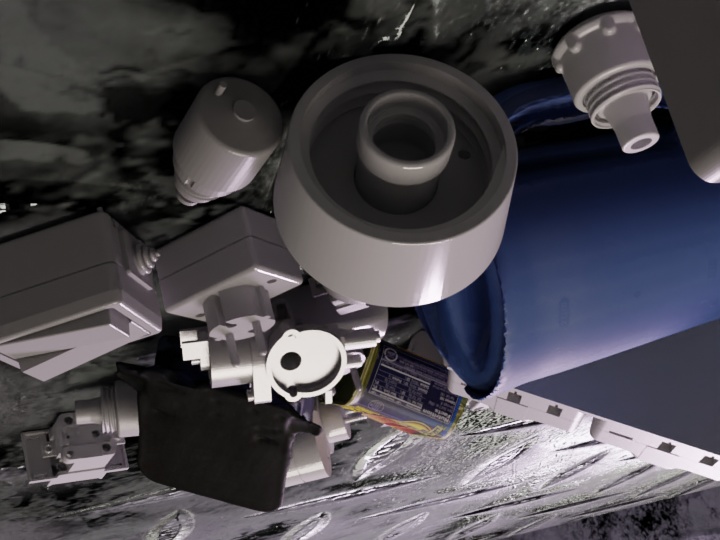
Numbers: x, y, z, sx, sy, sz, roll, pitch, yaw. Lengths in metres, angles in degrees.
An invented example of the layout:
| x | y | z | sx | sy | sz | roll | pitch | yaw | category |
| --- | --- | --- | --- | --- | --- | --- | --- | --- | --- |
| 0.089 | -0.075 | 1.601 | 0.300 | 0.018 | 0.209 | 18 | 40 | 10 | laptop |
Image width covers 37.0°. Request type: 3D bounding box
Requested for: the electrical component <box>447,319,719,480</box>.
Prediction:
| x | y | z | sx | sy | sz | roll | pitch | yaw | category |
| --- | --- | --- | --- | --- | --- | --- | --- | --- | --- |
| 0.160 | 0.054 | 0.696 | 0.186 | 0.105 | 0.060 | 18 | 158 | 10 | electrical component |

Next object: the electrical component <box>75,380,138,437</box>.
| x | y | z | sx | sy | sz | roll | pitch | yaw | category |
| --- | --- | --- | --- | --- | --- | --- | --- | --- | --- |
| -0.179 | 0.102 | 0.795 | 0.062 | 0.048 | 0.048 | -4 | 157 | -13 | electrical component |

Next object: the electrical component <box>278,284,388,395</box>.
| x | y | z | sx | sy | sz | roll | pitch | yaw | category |
| --- | --- | --- | --- | --- | --- | --- | --- | --- | --- |
| -0.020 | 0.045 | 0.710 | 0.077 | 0.079 | 0.043 | -6 | 151 | -23 | electrical component |

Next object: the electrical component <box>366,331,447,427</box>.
| x | y | z | sx | sy | sz | roll | pitch | yaw | category |
| --- | --- | --- | --- | --- | --- | --- | --- | --- | --- |
| 0.034 | 0.094 | 0.912 | 0.074 | 0.052 | 0.138 | -2 | 156 | -32 | electrical component |

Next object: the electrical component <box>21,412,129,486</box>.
| x | y | z | sx | sy | sz | roll | pitch | yaw | category |
| --- | --- | --- | --- | --- | --- | --- | --- | --- | --- |
| -0.226 | 0.141 | 0.864 | 0.081 | 0.042 | 0.064 | -4 | 153 | -31 | electrical component |

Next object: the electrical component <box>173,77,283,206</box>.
| x | y | z | sx | sy | sz | roll | pitch | yaw | category |
| --- | --- | --- | --- | --- | --- | --- | --- | --- | --- |
| -0.064 | -0.052 | 0.481 | 0.040 | 0.040 | 0.078 | -3 | 156 | -31 | electrical component |

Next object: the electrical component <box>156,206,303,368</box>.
| x | y | z | sx | sy | sz | roll | pitch | yaw | category |
| --- | --- | --- | --- | --- | --- | --- | --- | --- | --- |
| -0.070 | 0.015 | 0.600 | 0.066 | 0.076 | 0.047 | -25 | 158 | 24 | electrical component |

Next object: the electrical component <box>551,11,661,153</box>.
| x | y | z | sx | sy | sz | roll | pitch | yaw | category |
| --- | --- | --- | --- | --- | --- | --- | --- | --- | --- |
| 0.119 | -0.085 | 0.498 | 0.048 | 0.062 | 0.048 | -14 | 159 | -5 | electrical component |

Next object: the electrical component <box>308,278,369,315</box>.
| x | y | z | sx | sy | sz | roll | pitch | yaw | category |
| --- | --- | --- | --- | --- | --- | --- | --- | --- | --- |
| 0.000 | 0.000 | 0.657 | 0.066 | 0.048 | 0.055 | -17 | 167 | 3 | electrical component |

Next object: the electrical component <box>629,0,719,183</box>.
| x | y | z | sx | sy | sz | roll | pitch | yaw | category |
| --- | --- | --- | --- | --- | --- | --- | --- | --- | --- |
| 0.161 | -0.097 | 0.425 | 0.078 | 0.113 | 0.057 | -5 | 160 | -26 | electrical component |

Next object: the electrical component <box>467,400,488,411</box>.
| x | y | z | sx | sy | sz | roll | pitch | yaw | category |
| --- | --- | --- | --- | --- | --- | --- | --- | --- | --- |
| 0.150 | 0.073 | 0.936 | 0.109 | 0.056 | 0.108 | -8 | 158 | -19 | electrical component |

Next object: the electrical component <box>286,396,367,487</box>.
| x | y | z | sx | sy | sz | roll | pitch | yaw | category |
| --- | --- | --- | --- | --- | --- | --- | --- | --- | --- |
| -0.029 | 0.122 | 0.864 | 0.074 | 0.052 | 0.138 | -15 | -166 | 5 | electrical component |

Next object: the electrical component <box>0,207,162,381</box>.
| x | y | z | sx | sy | sz | roll | pitch | yaw | category |
| --- | --- | --- | --- | --- | --- | --- | --- | --- | --- |
| -0.148 | 0.014 | 0.563 | 0.096 | 0.061 | 0.061 | -18 | 160 | 6 | electrical component |

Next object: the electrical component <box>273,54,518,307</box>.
| x | y | z | sx | sy | sz | roll | pitch | yaw | category |
| --- | --- | --- | --- | --- | --- | --- | --- | --- | --- |
| 0.017 | -0.045 | 0.470 | 0.108 | 0.108 | 0.060 | -11 | 153 | -12 | electrical component |
